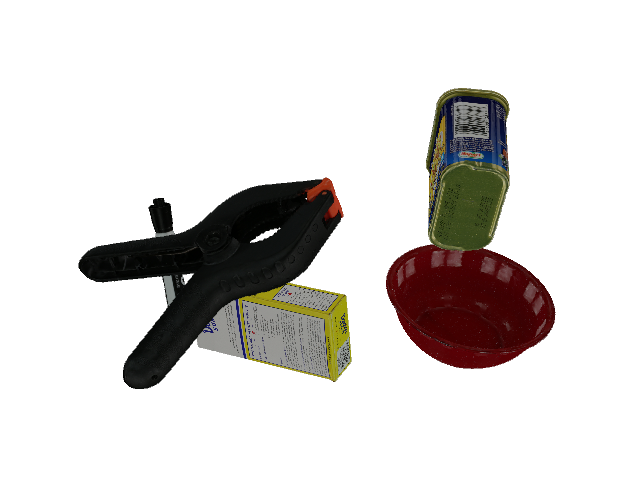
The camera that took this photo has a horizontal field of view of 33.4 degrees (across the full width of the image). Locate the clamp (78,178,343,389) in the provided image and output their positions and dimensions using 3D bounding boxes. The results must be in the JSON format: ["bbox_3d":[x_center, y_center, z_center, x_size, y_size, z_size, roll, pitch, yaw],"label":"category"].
[{"bbox_3d":[-0.062,0.020,0.650,0.171,0.120,0.039,-24,-40,2],"label":"clamp"}]

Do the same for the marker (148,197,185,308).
[{"bbox_3d":[-0.128,0.023,0.914,0.020,0.121,0.020,-8,14,2],"label":"marker"}]

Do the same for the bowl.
[{"bbox_3d":[0.137,0.072,1.016,0.162,0.055,0.162,7,35,-5],"label":"bowl"}]

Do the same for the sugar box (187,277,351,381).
[{"bbox_3d":[-0.055,0.088,1.159,0.176,0.093,0.048,13,36,27],"label":"sugar box"}]

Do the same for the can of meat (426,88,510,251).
[{"bbox_3d":[0.115,-0.053,0.837,0.057,0.084,0.102,6,-41,1],"label":"can of meat"}]
